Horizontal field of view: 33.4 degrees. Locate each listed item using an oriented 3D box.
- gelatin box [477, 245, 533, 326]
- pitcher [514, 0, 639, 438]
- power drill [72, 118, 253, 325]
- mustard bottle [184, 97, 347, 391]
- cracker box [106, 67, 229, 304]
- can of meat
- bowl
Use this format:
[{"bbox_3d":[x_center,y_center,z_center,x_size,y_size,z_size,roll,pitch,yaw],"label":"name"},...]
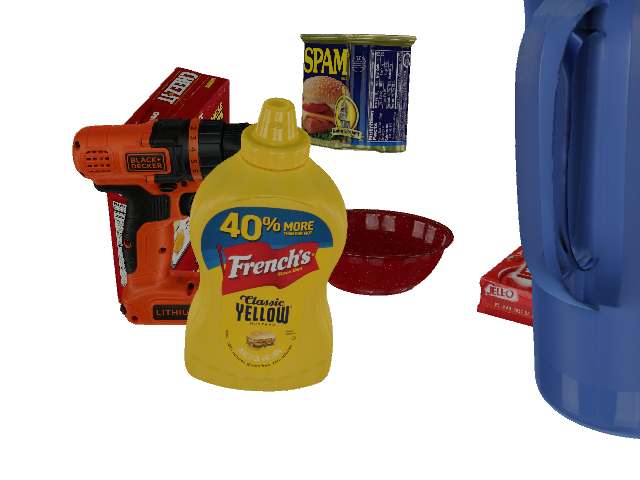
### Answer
[{"bbox_3d":[0.162,0.032,0.751,0.073,0.030,0.089,16,27,30],"label":"gelatin box"},{"bbox_3d":[0.159,-0.024,0.536,0.149,0.243,0.145,-3,21,-1],"label":"pitcher"},{"bbox_3d":[-0.114,-0.018,0.933,0.184,0.188,0.057,0,27,5],"label":"power drill"},{"bbox_3d":[-0.033,0.003,0.659,0.096,0.192,0.058,4,30,-4],"label":"mustard bottle"},{"bbox_3d":[-0.159,-0.050,1.133,0.072,0.214,0.164,16,43,14],"label":"cracker box"},{"bbox_3d":[0.025,-0.111,0.799,0.057,0.084,0.102,-4,11,-28],"label":"can of meat"},{"bbox_3d":[0.054,0.015,1.087,0.162,0.055,0.162,1,17,-1],"label":"bowl"}]
